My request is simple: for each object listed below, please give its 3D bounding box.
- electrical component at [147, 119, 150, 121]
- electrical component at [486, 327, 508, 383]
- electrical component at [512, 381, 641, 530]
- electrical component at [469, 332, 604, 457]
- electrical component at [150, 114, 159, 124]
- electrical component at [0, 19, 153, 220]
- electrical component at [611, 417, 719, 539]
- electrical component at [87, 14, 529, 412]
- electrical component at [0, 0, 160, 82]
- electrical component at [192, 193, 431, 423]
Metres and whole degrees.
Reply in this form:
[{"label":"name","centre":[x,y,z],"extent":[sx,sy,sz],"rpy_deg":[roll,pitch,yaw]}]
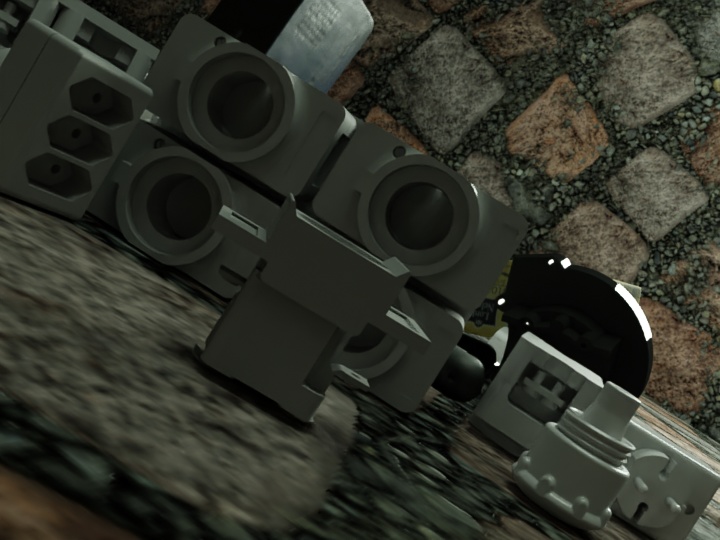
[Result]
[{"label":"electrical component","centre":[-0.085,-0.060,0.666],"extent":[0.100,0.048,0.100],"rpy_deg":[9,1,8]},{"label":"electrical component","centre":[0.132,0.082,0.811],"extent":[0.081,0.043,0.043],"rpy_deg":[34,4,23]},{"label":"electrical component","centre":[0.100,0.080,0.475],"extent":[0.048,0.062,0.048],"rpy_deg":[31,5,-3]},{"label":"electrical component","centre":[0.096,0.071,0.588],"extent":[0.050,0.055,0.089],"rpy_deg":[33,5,10]},{"label":"electrical component","centre":[-0.101,-0.063,0.583],"extent":[0.077,0.079,0.043],"rpy_deg":[32,25,9]},{"label":"electrical component","centre":[-0.142,-0.071,0.462],"extent":[0.077,0.065,0.047],"rpy_deg":[34,5,32]},{"label":"electrical component","centre":[0.151,0.112,0.567],"extent":[0.066,0.047,0.077],"rpy_deg":[32,4,4]},{"label":"electrical component","centre":[-0.026,-0.027,0.511],"extent":[0.186,0.105,0.060],"rpy_deg":[32,4,5]},{"label":"electrical component","centre":[-0.189,-0.113,0.525],"extent":[0.150,0.061,0.089],"rpy_deg":[30,-14,-26]},{"label":"electrical component","centre":[-0.021,0.013,0.366],"extent":[0.081,0.063,0.042],"rpy_deg":[32,3,-8]}]
